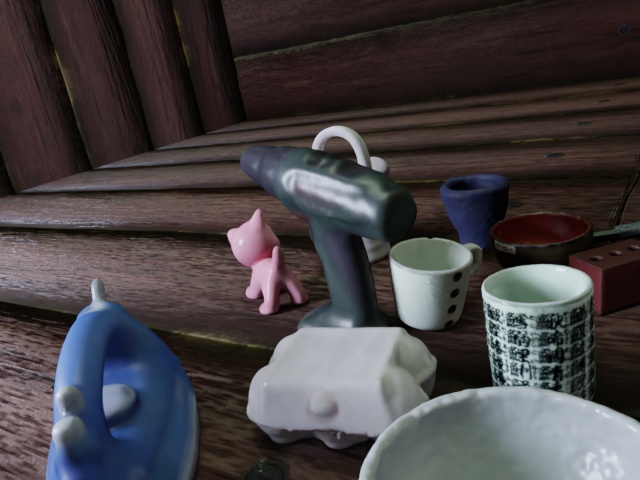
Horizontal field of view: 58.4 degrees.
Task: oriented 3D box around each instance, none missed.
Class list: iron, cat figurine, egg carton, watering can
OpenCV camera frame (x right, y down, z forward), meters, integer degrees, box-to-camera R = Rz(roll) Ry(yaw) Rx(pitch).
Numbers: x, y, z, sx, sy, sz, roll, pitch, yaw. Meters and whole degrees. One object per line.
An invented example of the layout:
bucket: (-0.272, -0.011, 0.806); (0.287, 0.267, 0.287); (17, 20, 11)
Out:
iron: (-0.162, 0.131, 0.429); (0.119, 0.141, 0.257); (-14, 19, -10)
cat figurine: (-0.073, 0.021, 0.744); (0.067, 0.118, 0.127); (-19, 20, -22)
egg carton: (0.018, 0.121, 0.470); (0.150, 0.069, 0.107); (-4, 20, 20)
watering can: (0.041, -0.070, 0.827); (0.100, 0.194, 0.173); (-4, 19, 19)

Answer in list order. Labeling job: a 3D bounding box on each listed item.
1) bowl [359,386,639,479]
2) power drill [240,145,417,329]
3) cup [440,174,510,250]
bowl: (0.107, 0.155, 0.309); (0.167, 0.075, 0.167); (-10, 18, 3)
power drill: (0.006, 0.002, 0.610); (0.076, 0.209, 0.228); (-26, 24, -38)
cup: (0.210, -0.038, 0.796); (0.092, 0.095, 0.117); (-15, 19, -13)
